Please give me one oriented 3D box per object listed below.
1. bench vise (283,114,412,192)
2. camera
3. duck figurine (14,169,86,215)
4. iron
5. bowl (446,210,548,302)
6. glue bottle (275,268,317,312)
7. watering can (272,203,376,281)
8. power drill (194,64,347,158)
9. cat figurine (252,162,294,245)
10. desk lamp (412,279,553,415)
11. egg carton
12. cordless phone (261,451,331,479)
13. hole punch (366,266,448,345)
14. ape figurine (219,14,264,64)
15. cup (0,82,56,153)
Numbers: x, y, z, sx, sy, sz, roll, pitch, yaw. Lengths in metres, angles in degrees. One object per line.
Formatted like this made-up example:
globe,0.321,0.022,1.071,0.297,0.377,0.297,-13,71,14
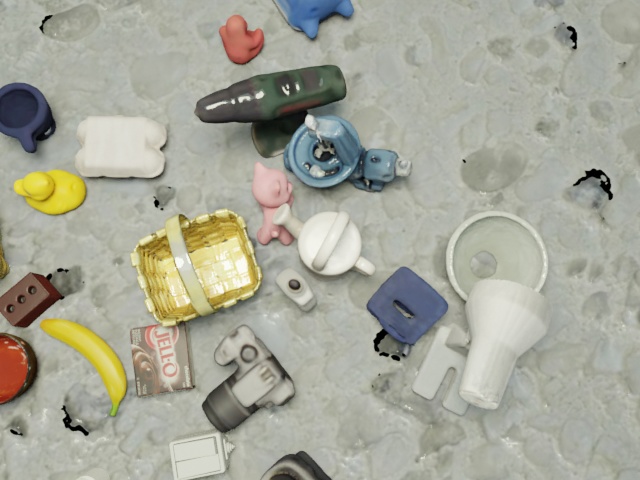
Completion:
bench vise,0.043,-0.150,0.903,0.207,0.219,0.121,-7,82,-2
camera,-0.128,0.226,0.904,0.137,0.101,0.143,-39,84,-6
duck figurine,-0.450,-0.086,0.948,0.104,0.086,0.077,-2,82,-2
iron,-0.047,-0.491,0.990,0.119,0.141,0.258,-33,84,-6
bowl,0.285,0.038,0.955,0.167,0.074,0.167,0,82,-1
glue bottle,-0.037,0.075,0.892,0.037,0.173,0.078,-43,85,-7
watering can,0.007,0.005,0.892,0.173,0.194,0.101,9,81,0
power drill,-0.072,-0.203,0.914,0.229,0.208,0.075,-20,82,-4
cat figurine,-0.077,-0.060,0.938,0.067,0.117,0.128,-3,82,-2
desk lamp,0.243,0.169,0.865,0.118,0.213,0.203,26,82,3
egg carton,-0.336,-0.156,0.970,0.150,0.069,0.107,0,82,-1
cordless phone,-0.021,0.395,0.839,0.147,0.185,0.094,41,83,5
hole punch,0.141,0.110,0.933,0.108,0.091,0.101,41,83,5
ape figurine,-0.140,-0.356,0.993,0.078,0.092,0.076,24,82,2
cup,-0.482,-0.192,0.958,0.091,0.095,0.118,-18,82,-4
